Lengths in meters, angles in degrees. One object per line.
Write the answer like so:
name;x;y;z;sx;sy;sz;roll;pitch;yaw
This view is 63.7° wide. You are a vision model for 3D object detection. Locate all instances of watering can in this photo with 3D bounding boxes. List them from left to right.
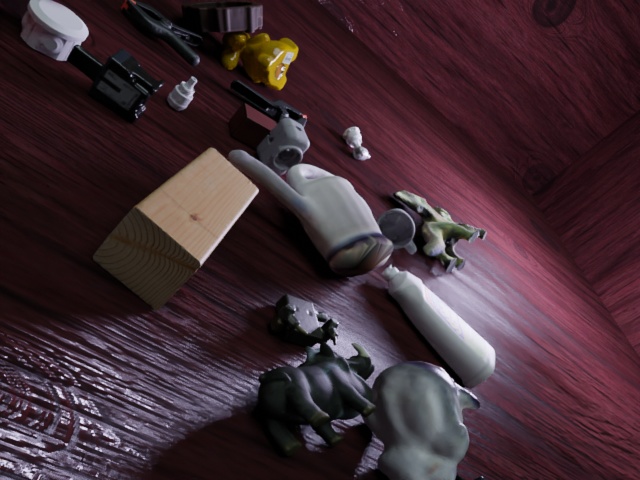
watering can;0.003;-0.043;0.863;0.347;0.102;0.228;6;47;-54

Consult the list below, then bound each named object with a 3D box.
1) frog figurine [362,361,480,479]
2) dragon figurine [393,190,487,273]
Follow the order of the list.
frog figurine;0.110;0.235;0.628;0.162;0.138;0.120;-54;141;-34
dragon figurine;0.272;-0.040;1.294;0.246;0.121;0.410;42;19;28
